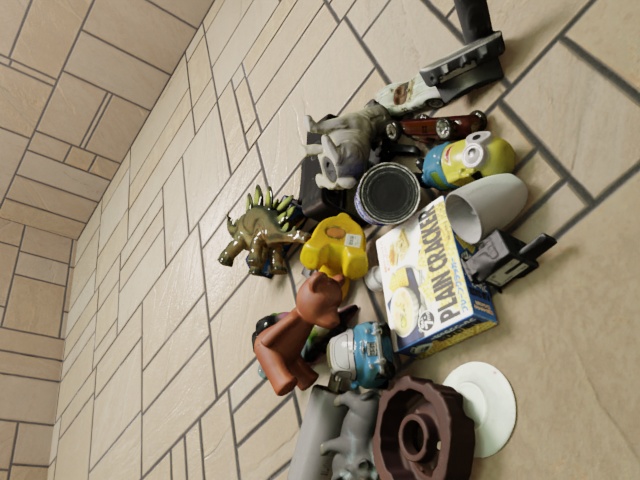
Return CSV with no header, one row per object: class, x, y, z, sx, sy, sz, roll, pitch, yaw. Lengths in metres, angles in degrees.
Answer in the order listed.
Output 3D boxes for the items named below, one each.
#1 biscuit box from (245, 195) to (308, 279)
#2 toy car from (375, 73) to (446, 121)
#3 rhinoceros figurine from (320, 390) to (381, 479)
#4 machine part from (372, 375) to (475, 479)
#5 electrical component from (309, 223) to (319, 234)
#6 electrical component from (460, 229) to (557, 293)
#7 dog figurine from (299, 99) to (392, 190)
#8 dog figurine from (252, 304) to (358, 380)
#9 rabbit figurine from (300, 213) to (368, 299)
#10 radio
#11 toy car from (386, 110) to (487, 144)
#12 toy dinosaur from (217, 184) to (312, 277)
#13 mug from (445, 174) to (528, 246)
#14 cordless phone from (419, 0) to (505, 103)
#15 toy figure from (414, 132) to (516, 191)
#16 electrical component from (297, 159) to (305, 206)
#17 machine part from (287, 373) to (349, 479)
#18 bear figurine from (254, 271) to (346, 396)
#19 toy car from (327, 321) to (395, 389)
biscuit box,-0.103,-0.005,1.299,0.202,0.062,0.059,-58,36,17
toy car,0.182,-0.285,1.057,0.202,0.056,0.073,-10,64,53
rhinoceros figurine,0.064,0.340,0.871,0.112,0.073,0.190,-3,68,43
machine part,0.146,0.283,0.769,0.179,0.056,0.179,-34,50,53
electrical component,-0.002,-0.004,1.192,0.094,0.021,0.063,-40,43,35
electrical component,0.266,0.020,0.753,0.119,0.075,0.048,-50,38,33
dog figurine,0.079,-0.178,1.008,0.172,0.190,0.121,63,157,19
dog figurine,-0.028,0.174,1.060,0.219,0.108,0.192,-48,36,21
rabbit figurine,0.023,0.043,1.039,0.162,0.122,0.173,-90,2,-54
radio,0.038,-0.139,1.112,0.073,0.131,0.229,-29,50,47
toy car,0.201,-0.197,0.955,0.202,0.089,0.053,13,120,57
toy dinosaur,-0.145,-0.020,1.227,0.472,0.105,0.198,0,66,57
mug,0.253,-0.043,0.794,0.107,0.109,0.081,-28,38,-13
cordless phone,0.224,-0.330,0.886,0.147,0.184,0.089,-22,57,16
toy figure,0.233,-0.124,0.878,0.180,0.089,0.082,-14,74,61
electrical component,-0.010,-0.137,1.217,0.134,0.058,0.115,132,148,-59
machine part,0.001,0.346,0.943,0.079,0.079,0.243,5,75,55
bear figurine,-0.017,0.153,0.920,0.196,0.120,0.132,-44,67,12
toy car,0.062,0.189,0.871,0.161,0.103,0.109,87,178,-73
